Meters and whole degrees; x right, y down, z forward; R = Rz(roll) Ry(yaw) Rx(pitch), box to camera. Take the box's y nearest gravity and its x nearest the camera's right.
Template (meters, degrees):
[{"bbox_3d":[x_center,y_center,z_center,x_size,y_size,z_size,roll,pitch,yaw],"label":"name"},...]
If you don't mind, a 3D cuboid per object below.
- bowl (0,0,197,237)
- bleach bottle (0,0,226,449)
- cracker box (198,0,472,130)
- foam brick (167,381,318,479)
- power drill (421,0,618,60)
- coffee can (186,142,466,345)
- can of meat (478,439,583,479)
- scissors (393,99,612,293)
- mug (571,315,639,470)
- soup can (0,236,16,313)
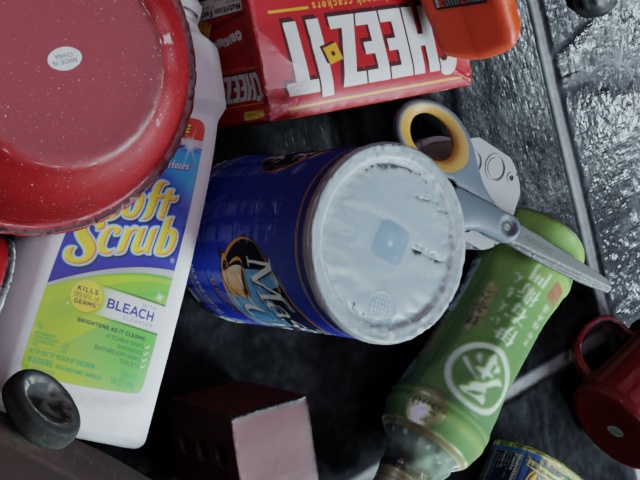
[{"bbox_3d":[-0.123,-0.079,0.484,0.161,0.055,0.162,-4,98,-27],"label":"bowl"},{"bbox_3d":[-0.112,-0.023,0.567,0.102,0.068,0.251,19,77,-30],"label":"bleach bottle"},{"bbox_3d":[0.001,-0.184,0.636,0.163,0.072,0.214,-15,100,-35],"label":"cracker box"},{"bbox_3d":[-0.045,0.114,0.606,0.051,0.078,0.053,-11,96,-34],"label":"foam brick"},{"bbox_3d":[0.126,-0.191,0.668,0.187,0.057,0.184,-51,125,-39],"label":"power drill"},{"bbox_3d":[-0.004,0.001,0.594,0.102,0.141,0.103,-1,91,-35],"label":"coffee can"},{"bbox_3d":[0.149,0.201,0.758,0.102,0.058,0.084,39,67,-30],"label":"can of meat"},{"bbox_3d":[0.113,-0.029,0.682,0.201,0.016,0.096,11,82,-26],"label":"scissors"},{"bbox_3d":[0.239,0.110,0.808,0.081,0.093,0.117,-37,80,-24],"label":"mug"},{"bbox_3d":[-0.204,0.010,0.497,0.102,0.069,0.068,28,75,-32],"label":"soup can"}]
